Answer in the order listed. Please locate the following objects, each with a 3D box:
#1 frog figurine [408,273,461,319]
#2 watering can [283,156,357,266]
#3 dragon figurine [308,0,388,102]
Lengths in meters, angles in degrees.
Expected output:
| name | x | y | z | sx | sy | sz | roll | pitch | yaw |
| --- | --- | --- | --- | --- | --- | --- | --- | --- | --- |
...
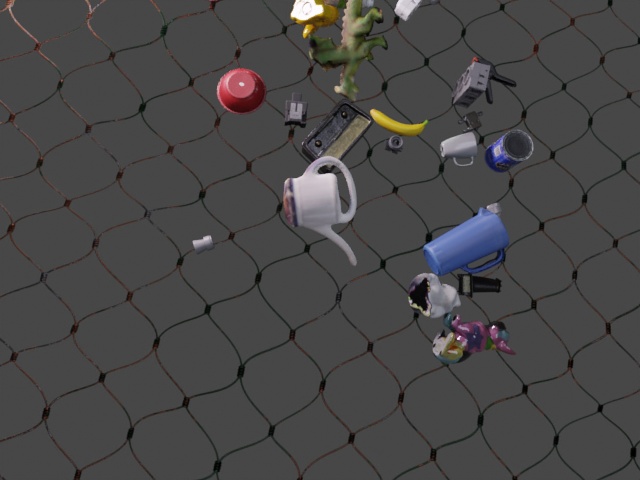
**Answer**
| name | x | y | z | sx | sy | sz | roll | pitch | yaw |
| --- | --- | --- | --- | --- | --- | --- | --- | --- | --- |
| frog figurine | 0.353 | 0.170 | 1.591 | 0.159 | 0.121 | 0.139 | 1 | 68 | -42 |
| watering can | 0.005 | -0.080 | 1.585 | 0.224 | 0.104 | 0.346 | -6 | 96 | 1 |
| dragon figurine | 0.075 | -0.641 | 1.630 | 0.244 | 0.124 | 0.402 | -28 | 121 | -16 |
